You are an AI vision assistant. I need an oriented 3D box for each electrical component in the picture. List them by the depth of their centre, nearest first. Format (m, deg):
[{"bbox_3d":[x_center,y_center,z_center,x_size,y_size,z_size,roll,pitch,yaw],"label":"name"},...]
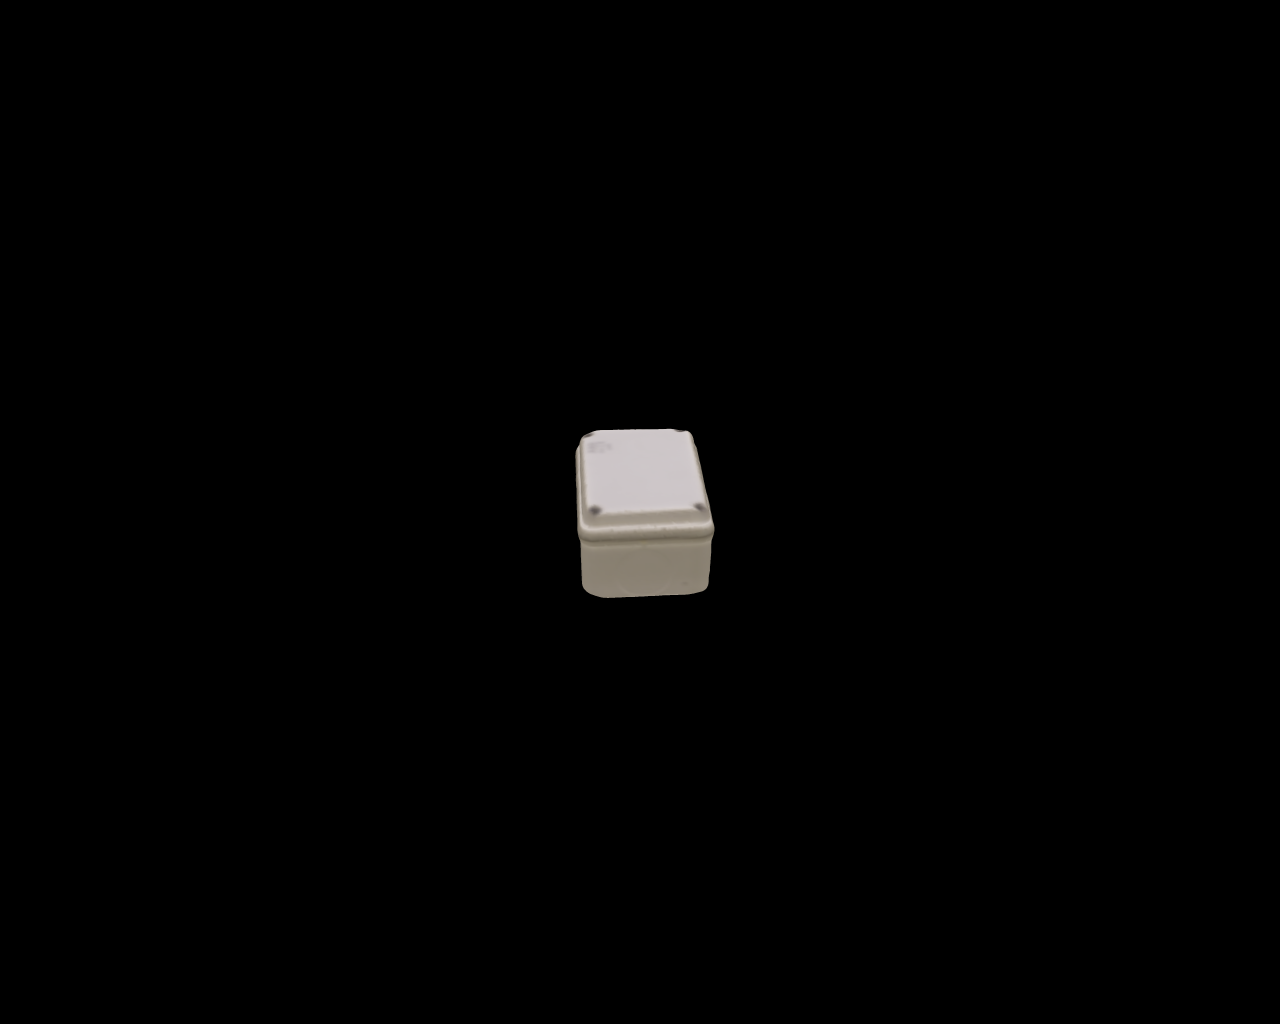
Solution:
[{"bbox_3d":[0.001,-0.003,0.650,0.078,0.057,0.113,-2,31,-3],"label":"electrical component"}]
